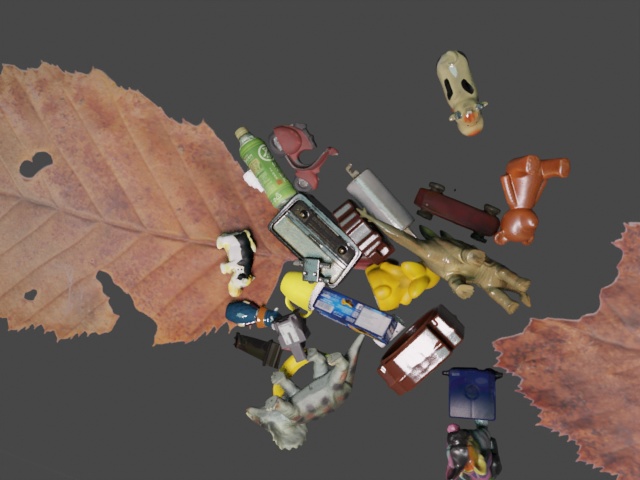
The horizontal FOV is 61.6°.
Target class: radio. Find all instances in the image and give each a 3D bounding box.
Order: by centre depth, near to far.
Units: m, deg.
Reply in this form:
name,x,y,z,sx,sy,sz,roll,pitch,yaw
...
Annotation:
name,x,y,z,sx,sy,sz,roll,pitch,yaw
radio,-0.003,-0.004,1.328,0.230,0.073,0.131,43,104,6

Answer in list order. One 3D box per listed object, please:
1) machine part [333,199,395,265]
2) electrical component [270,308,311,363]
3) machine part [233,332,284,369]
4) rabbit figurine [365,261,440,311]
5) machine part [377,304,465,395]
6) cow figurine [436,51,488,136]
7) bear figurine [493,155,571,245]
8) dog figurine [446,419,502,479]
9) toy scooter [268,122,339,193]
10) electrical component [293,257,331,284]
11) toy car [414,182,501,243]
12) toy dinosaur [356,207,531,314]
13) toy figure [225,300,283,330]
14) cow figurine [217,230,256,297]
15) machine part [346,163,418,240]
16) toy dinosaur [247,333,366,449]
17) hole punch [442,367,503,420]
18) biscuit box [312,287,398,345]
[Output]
name,x,y,z,sx,sy,sz,roll,pitch,yaw
machine part,0.104,-0.021,1.252,0.056,0.179,0.179,-42,85,11
electrical component,-0.063,0.237,1.324,0.075,0.048,0.119,-27,95,17
machine part,-0.164,0.286,1.419,0.139,0.039,0.084,22,106,10
rabbit figurine,0.203,0.089,1.260,0.173,0.162,0.122,-16,79,-2
machine part,0.230,0.245,1.228,0.201,0.201,0.087,-45,82,15
cow figurine,0.314,-0.324,1.187,0.086,0.127,0.194,-18,89,18
bear figurine,0.454,-0.082,1.176,0.120,0.132,0.195,5,91,-16
dog figurine,0.343,0.502,1.217,0.109,0.219,0.191,-18,90,19
toy scooter,-0.034,-0.217,1.315,0.135,0.075,0.184,-31,91,16
electrical component,-0.020,0.074,1.291,0.094,0.021,0.063,7,97,14
toy car,0.319,-0.065,1.250,0.202,0.053,0.089,22,96,7
toy dinosaur,0.291,0.045,1.171,0.471,0.199,0.105,27,99,-24
toy figure,-0.168,0.195,1.400,0.155,0.058,0.064,9,102,9
cow figurine,-0.205,0.061,1.393,0.098,0.068,0.167,-10,94,9
machine part,0.144,-0.085,1.281,0.079,0.079,0.243,-43,85,14
toy dinosaur,-0.004,0.382,1.347,0.405,0.131,0.192,-30,123,2
hole punch,0.358,0.363,1.268,0.142,0.092,0.115,-1,92,18
biscuit box,0.083,0.181,1.298,0.203,0.062,0.059,21,72,29
